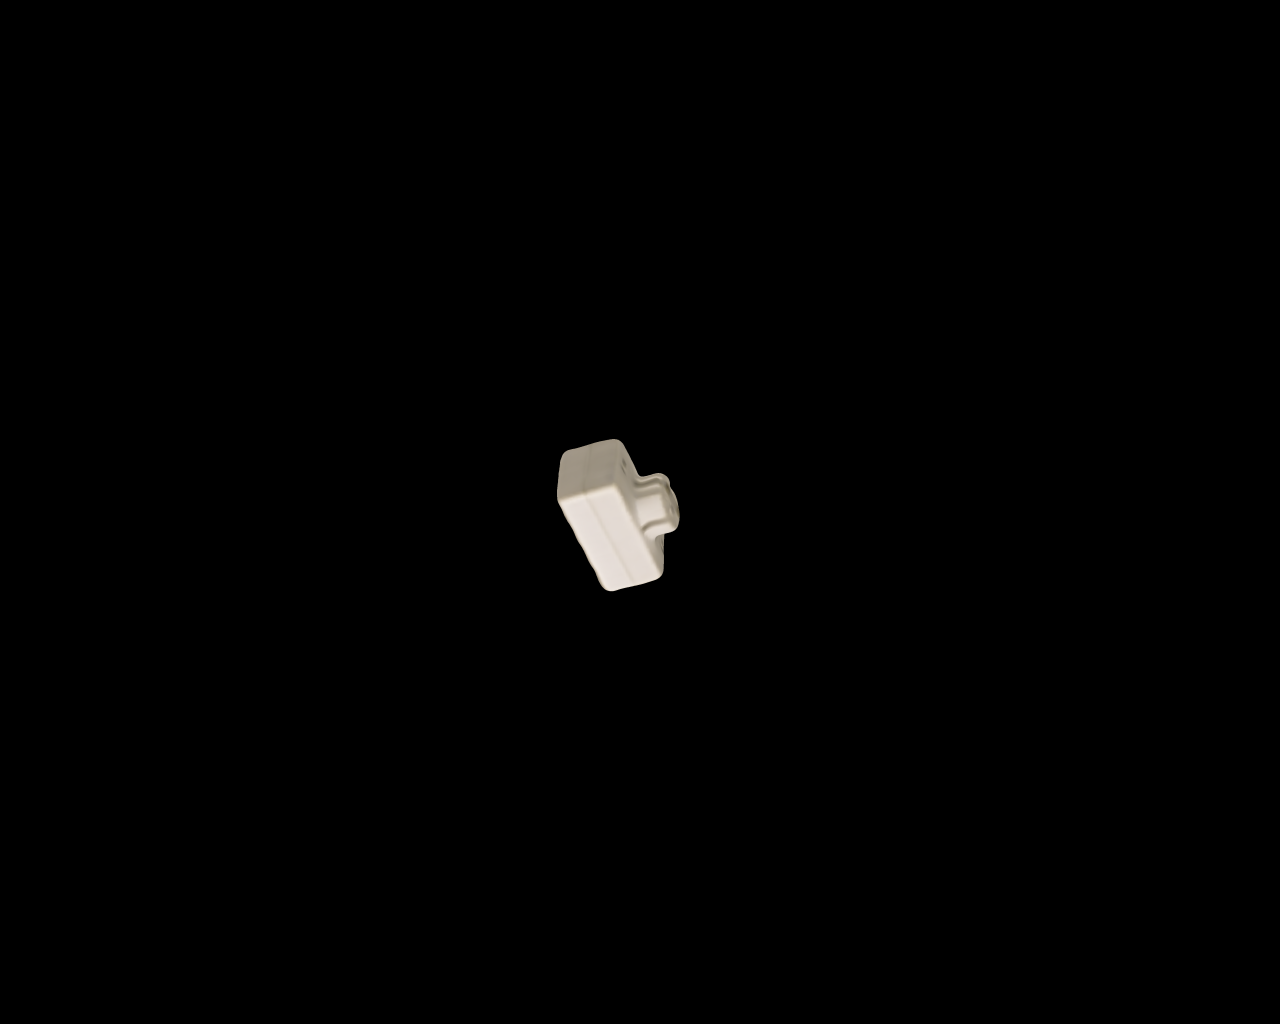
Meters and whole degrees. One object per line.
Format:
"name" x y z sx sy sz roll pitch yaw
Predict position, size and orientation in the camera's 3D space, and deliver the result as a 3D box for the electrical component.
"electrical component" 0.001 -0.003 0.650 0.076 0.083 0.047 -16 39 13
